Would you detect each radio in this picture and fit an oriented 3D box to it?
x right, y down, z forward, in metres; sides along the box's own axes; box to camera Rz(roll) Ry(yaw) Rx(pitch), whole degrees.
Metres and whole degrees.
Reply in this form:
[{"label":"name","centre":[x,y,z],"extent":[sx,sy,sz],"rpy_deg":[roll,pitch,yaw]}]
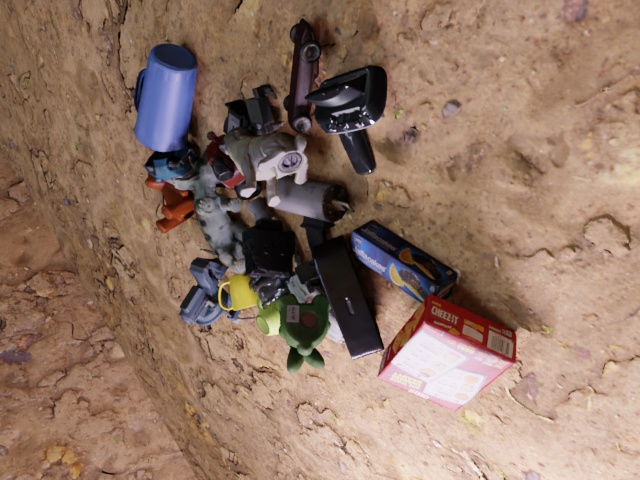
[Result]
[{"label":"radio","centre":[0.055,0.109,1.079],"extent":[0.131,0.073,0.229],"rpy_deg":[-86,-23,-78]}]

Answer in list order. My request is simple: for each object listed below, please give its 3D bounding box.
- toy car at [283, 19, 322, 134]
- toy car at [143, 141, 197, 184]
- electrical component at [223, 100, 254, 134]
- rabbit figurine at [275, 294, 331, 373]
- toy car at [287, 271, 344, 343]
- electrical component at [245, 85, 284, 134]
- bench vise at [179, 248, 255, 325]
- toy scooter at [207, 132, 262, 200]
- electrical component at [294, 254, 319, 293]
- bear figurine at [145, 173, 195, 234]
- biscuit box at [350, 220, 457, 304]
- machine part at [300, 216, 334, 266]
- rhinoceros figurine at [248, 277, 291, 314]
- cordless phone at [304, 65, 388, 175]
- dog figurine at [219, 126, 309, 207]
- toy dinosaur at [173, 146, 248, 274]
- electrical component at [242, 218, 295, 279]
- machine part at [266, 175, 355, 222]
[{"label":"toy car","centre":[-0.029,-0.290,0.967],"extent":[0.089,0.053,0.202],"rpy_deg":[-108,22,-47]},{"label":"toy car","centre":[-0.384,-0.200,1.439],"extent":[0.162,0.109,0.102],"rpy_deg":[2,139,37]},{"label":"electrical component","centre":[-0.176,-0.242,1.192],"extent":[0.075,0.048,0.119],"rpy_deg":[42,138,24]},{"label":"rabbit figurine","centre":[-0.031,0.205,1.172],"extent":[0.170,0.121,0.159],"rpy_deg":[109,153,-67]},{"label":"toy car","centre":[0.002,0.151,1.234],"extent":[0.202,0.056,0.073],"rpy_deg":[49,142,16]},{"label":"electrical component","centre":[-0.114,-0.265,1.105],"extent":[0.078,0.045,0.102],"rpy_deg":[15,124,61]},{"label":"bench vise","centre":[-0.290,0.156,1.520],"extent":[0.129,0.223,0.240],"rpy_deg":[-1,147,33]},{"label":"toy scooter","centre":[-0.201,-0.172,1.202],"extent":[0.135,0.075,0.183],"rpy_deg":[62,-169,23]},{"label":"electrical component","centre":[-0.021,0.069,1.204],"extent":[0.021,0.063,0.094],"rpy_deg":[57,-172,-78]},{"label":"bear figurine","centre":[-0.441,-0.138,1.517],"extent":[0.196,0.132,0.120],"rpy_deg":[51,139,4]},{"label":"biscuit box","centre":[0.146,0.041,0.981],"extent":[0.203,0.063,0.059],"rpy_deg":[34,136,31]},{"label":"machine part","centre":[-0.002,-0.003,1.153],"extent":[0.084,0.039,0.138],"rpy_deg":[11,120,39]},{"label":"rhinoceros figurine","centre":[-0.117,0.093,1.305],"extent":[0.073,0.112,0.190],"rpy_deg":[159,95,-70]},{"label":"cordless phone","centre":[0.070,-0.193,0.920],"extent":[0.147,0.089,0.184],"rpy_deg":[1,125,49]},{"label":"dog figurine","centre":[-0.112,-0.187,1.059],"extent":[0.172,0.121,0.191],"rpy_deg":[-37,56,15]},{"label":"toy dinosaur","centre":[-0.255,-0.040,1.374],"extent":[0.192,0.131,0.404],"rpy_deg":[27,138,54]},{"label":"electrical component","centre":[-0.117,0.020,1.223],"extent":[0.058,0.115,0.134],"rpy_deg":[-22,67,53]},{"label":"machine part","centre":[-0.028,-0.087,1.092],"extent":[0.243,0.079,0.079],"rpy_deg":[17,126,45]}]
